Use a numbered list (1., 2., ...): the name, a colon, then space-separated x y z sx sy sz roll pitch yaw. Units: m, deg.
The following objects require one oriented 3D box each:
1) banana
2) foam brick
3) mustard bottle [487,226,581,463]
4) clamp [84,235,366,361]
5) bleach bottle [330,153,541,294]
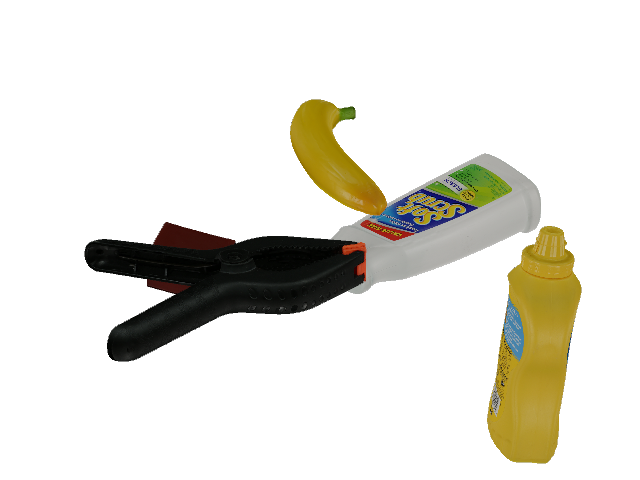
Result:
1. banana: 0.010 -0.081 0.929 0.069 0.037 0.198 -1 33 -6
2. foam brick: -0.133 0.024 1.093 0.078 0.051 0.053 16 32 4
3. mustard bottle: 0.176 0.079 0.872 0.058 0.192 0.096 4 24 2
4. clamp: -0.070 0.025 0.784 0.209 0.036 0.165 -10 27 -21
5. bleach bottle: 0.103 -0.005 1.113 0.250 0.068 0.103 -27 44 -22
